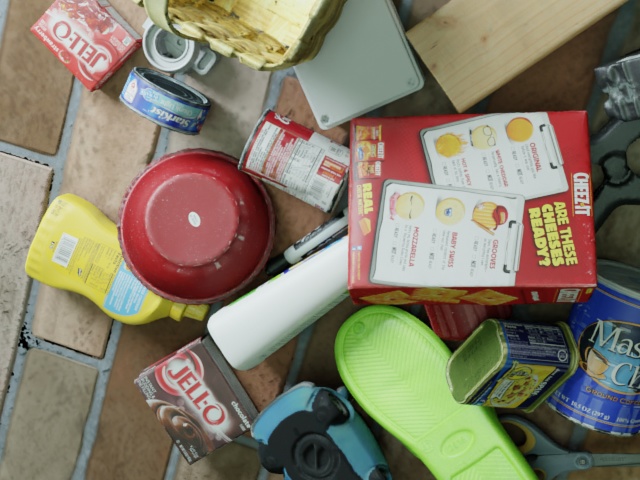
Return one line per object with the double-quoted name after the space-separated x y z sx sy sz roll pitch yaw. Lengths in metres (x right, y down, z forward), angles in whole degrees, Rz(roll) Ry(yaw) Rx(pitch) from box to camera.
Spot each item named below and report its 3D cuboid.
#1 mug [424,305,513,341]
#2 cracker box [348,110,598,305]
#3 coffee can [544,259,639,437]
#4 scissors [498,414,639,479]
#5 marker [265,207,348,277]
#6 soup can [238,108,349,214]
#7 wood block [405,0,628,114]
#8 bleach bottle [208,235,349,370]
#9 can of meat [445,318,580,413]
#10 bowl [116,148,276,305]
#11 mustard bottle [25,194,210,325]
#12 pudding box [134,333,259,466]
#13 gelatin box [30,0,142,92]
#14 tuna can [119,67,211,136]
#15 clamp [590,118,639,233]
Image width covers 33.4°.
0.149 0.041 1.044 0.117 0.093 0.081 -25 105 -20 "mug"
0.134 -0.026 0.962 0.214 0.072 0.164 -1 74 7 "cracker box"
0.282 0.102 1.021 0.103 0.102 0.140 18 106 5 "coffee can"
0.251 0.206 1.076 0.202 0.016 0.096 -23 91 26 "scissors"
-0.007 0.001 1.090 0.121 0.020 0.020 -34 96 16 "marker"
-0.020 -0.077 1.049 0.102 0.068 0.068 26 106 2 "soup can"
0.190 -0.212 0.969 0.206 0.090 0.090 -34 96 15 "wood block"
0.011 0.035 1.064 0.251 0.102 0.068 -34 86 9 "bleach bottle"
0.179 0.118 1.009 0.083 0.057 0.102 7 139 -25 "can of meat"
-0.125 -0.017 1.059 0.162 0.055 0.162 0 84 -1 "bowl"
-0.203 0.034 1.112 0.191 0.058 0.096 27 100 3 "mustard bottle"
-0.130 0.170 1.141 0.090 0.039 0.113 -32 96 15 "pudding box"
-0.234 -0.206 1.075 0.073 0.030 0.089 -42 93 16 "gelatin box"
-0.151 -0.137 1.048 0.086 0.086 0.034 28 104 2 "tuna can"
0.278 -0.058 1.017 0.210 0.036 0.164 -15 99 10 "clamp"
